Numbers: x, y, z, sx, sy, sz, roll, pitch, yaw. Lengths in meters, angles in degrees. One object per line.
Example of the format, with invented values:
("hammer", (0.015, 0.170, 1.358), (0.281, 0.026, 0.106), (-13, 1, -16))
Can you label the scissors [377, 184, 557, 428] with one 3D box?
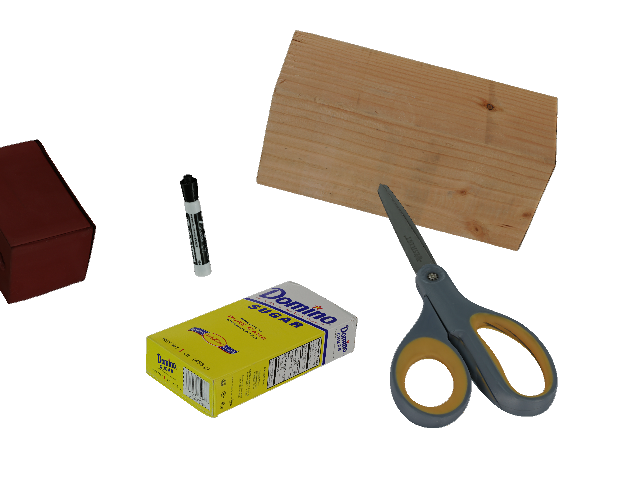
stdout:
("scissors", (0.053, 0.037, 0.615), (0.096, 0.016, 0.202), (-25, 45, -20))

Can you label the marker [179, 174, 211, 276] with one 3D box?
("marker", (-0.138, -0.016, 1.181), (0.020, 0.121, 0.020), (-5, 27, 2))

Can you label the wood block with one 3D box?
("wood block", (0.065, -0.076, 0.807), (0.206, 0.090, 0.090), (15, 43, 0))

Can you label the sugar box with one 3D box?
("sugar box", (-0.059, 0.093, 0.960), (0.093, 0.048, 0.175), (27, 36, 37))

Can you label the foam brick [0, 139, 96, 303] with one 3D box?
("foam brick", (-0.176, -0.012, 0.632), (0.051, 0.078, 0.053), (-19, -33, -33))
